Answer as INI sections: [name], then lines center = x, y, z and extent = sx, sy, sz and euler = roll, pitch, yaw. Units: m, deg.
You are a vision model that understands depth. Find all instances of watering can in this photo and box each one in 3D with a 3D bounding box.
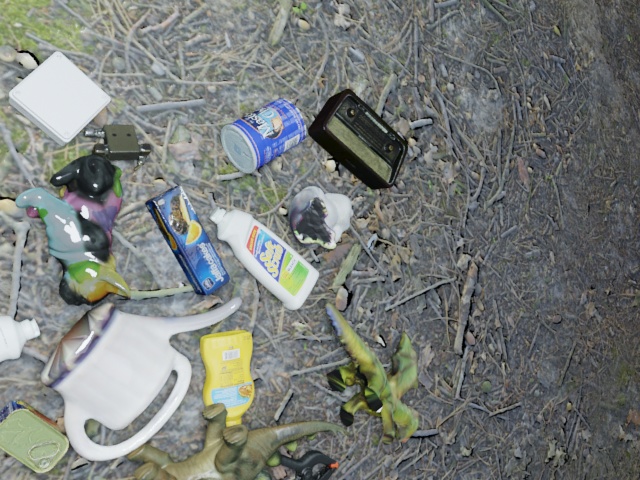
[watering can]
center = -0.301, 0.186, 0.865
extent = 0.222, 0.103, 0.353
euler = 45, 65, -22

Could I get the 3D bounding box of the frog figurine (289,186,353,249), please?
[frog figurine]
center = 0.003, -0.056, 1.113
extent = 0.136, 0.121, 0.162
euler = 55, 25, -10

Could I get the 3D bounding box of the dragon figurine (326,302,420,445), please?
[dragon figurine]
center = 0.142, 0.295, 1.178
extent = 0.245, 0.121, 0.408
euler = -24, 102, -50
